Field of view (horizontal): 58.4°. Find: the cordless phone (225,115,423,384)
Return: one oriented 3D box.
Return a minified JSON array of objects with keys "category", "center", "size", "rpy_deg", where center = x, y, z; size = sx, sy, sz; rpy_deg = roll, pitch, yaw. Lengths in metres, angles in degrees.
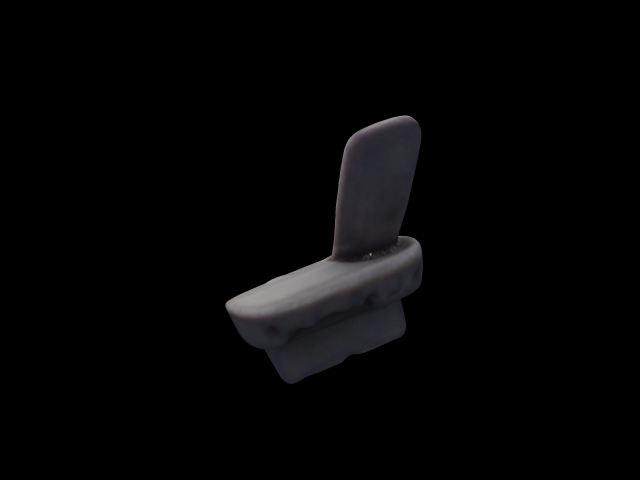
[{"category":"cordless phone","center":[0.004,0.001,0.400],"size":[0.148,0.185,0.094],"rpy_deg":[-24,50,-22]}]
